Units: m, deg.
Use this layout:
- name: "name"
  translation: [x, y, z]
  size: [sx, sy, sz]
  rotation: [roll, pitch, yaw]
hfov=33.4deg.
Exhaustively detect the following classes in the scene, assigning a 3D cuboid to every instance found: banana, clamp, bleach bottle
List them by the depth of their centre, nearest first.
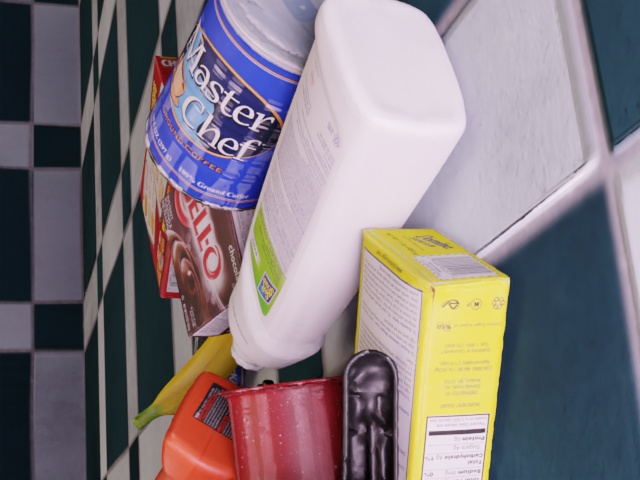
- name: "clamp"
  translation: [0.022, 0.136, 0.462]
  size: [0.120, 0.039, 0.171]
  rotation: [-85, 1, -59]
- name: "bleach bottle"
  translation: [-0.004, -0.011, 0.608]
  size: [0.251, 0.068, 0.102]
  rotation: [119, 146, -46]
- name: "banana"
  translation: [-0.086, 0.097, 0.908]
  size: [0.198, 0.037, 0.069]
  rotation: [-50, -6, 31]

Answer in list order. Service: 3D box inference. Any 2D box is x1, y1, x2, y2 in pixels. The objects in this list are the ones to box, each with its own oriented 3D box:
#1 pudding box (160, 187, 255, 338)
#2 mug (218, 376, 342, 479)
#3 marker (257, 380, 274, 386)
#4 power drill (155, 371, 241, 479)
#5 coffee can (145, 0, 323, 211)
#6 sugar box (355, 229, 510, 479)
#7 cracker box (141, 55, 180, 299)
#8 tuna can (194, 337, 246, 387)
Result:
- name: "pudding box"
  translation: [-0.071, 0.002, 0.758]
  size: [0.090, 0.039, 0.113]
  rotation: [-39, 61, 49]
- name: "mug"
  translation: [-0.007, 0.126, 0.641]
  size: [0.117, 0.093, 0.081]
  rotation: [26, -125, -75]
- name: "marker"
  translation: [-0.047, 0.170, 0.868]
  size: [0.020, 0.020, 0.121]
  rotation: [-129, 43, -65]
- name: "power drill"
  translation: [-0.110, 0.191, 0.705]
  size: [0.188, 0.057, 0.184]
  rotation: [-57, 4, 23]
- name: "coffee can"
  translation: [-0.039, -0.099, 0.668]
  size: [0.141, 0.102, 0.103]
  rotation: [-51, 40, 46]
- name: "sugar box"
  translation: [0.047, 0.090, 0.518]
  size: [0.093, 0.048, 0.176]
  rotation: [-136, 45, -68]
- name: "cracker box"
  translation: [-0.128, -0.067, 1.058]
  size: [0.214, 0.072, 0.164]
  rotation: [-114, 31, -56]
- name: "tuna can"
  translation: [-0.095, 0.111, 1.003]
  size: [0.086, 0.033, 0.086]
  rotation: [-179, 90, -73]
